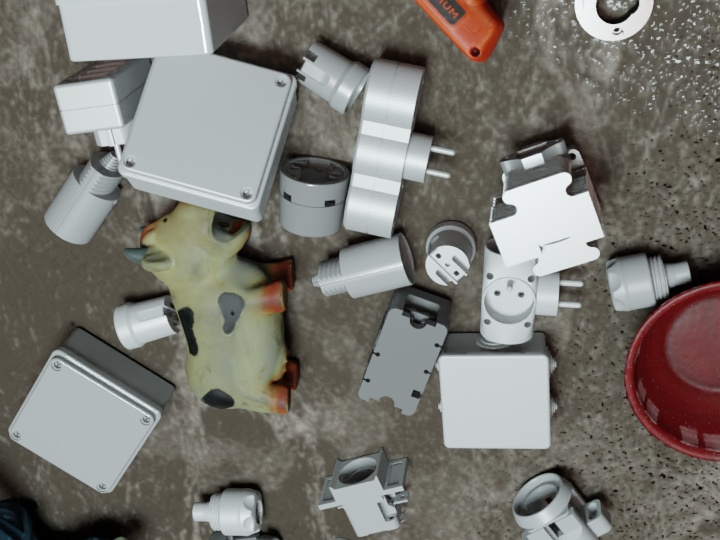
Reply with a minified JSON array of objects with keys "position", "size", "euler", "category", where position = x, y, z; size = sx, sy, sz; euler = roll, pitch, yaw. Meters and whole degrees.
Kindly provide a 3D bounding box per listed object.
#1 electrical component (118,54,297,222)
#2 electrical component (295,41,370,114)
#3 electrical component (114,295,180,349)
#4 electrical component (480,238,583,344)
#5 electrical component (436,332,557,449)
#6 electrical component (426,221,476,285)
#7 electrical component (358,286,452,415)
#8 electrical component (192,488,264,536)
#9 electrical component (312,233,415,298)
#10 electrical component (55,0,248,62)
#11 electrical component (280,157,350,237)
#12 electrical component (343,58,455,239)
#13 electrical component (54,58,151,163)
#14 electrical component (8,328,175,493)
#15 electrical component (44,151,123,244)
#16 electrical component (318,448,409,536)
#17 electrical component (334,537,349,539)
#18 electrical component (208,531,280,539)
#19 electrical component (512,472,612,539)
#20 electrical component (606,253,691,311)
[{"position":[-0.113,-0.104,0.815],"size":[0.109,0.056,0.108],"euler":[15,80,3],"category":"electrical component"},{"position":[-0.021,-0.147,0.817],"size":[0.046,0.040,0.040],"euler":[32,115,1],"category":"electrical component"},{"position":[-0.183,0.044,0.929],"size":[0.046,0.040,0.040],"euler":[-15,111,10],"category":"electrical component"},{"position":[0.138,0.017,0.860],"size":[0.079,0.044,0.077],"euler":[4,114,7],"category":"electrical component"},{"position":[0.114,0.099,0.898],"size":[0.100,0.048,0.099],"euler":[-1,114,10],"category":"electrical component"},{"position":[0.071,-0.013,0.856],"size":[0.040,0.046,0.040],"euler":[4,114,8],"category":"electrical component"},{"position":[0.038,0.064,0.891],"size":[0.050,0.055,0.089],"euler":[20,115,0],"category":"electrical component"},{"position":[-0.123,0.224,0.997],"size":[0.062,0.043,0.043],"euler":[-2,114,11],"category":"electrical component"},{"position":[0.000,0.000,0.876],"size":[0.081,0.043,0.043],"euler":[-14,111,15],"category":"electrical component"},{"position":[-0.147,-0.193,0.779],"size":[0.109,0.108,0.056],"euler":[-1,116,10],"category":"electrical component"},{"position":[-0.037,-0.057,0.851],"size":[0.055,0.055,0.047],"euler":[10,119,5],"category":"electrical component"},{"position":[0.035,-0.088,0.825],"size":[0.074,0.052,0.138],"euler":[12,116,4],"category":"electrical component"},{"position":[-0.190,-0.119,0.832],"size":[0.047,0.083,0.075],"euler":[-5,113,12],"category":"electrical component"},{"position":[-0.241,0.127,0.966],"size":[0.109,0.056,0.108],"euler":[33,115,-6],"category":"electrical component"},{"position":[-0.221,-0.065,0.884],"size":[0.043,0.043,0.081],"euler":[37,115,-8],"category":"electrical component"},{"position":[0.008,0.202,0.966],"size":[0.081,0.042,0.063],"euler":[-16,112,17],"category":"electrical component"},{"position":[0.010,0.295,0.999],"size":[0.089,0.055,0.050],"euler":[14,115,3],"category":"electrical component"},{"position":[-0.103,0.280,1.012],"size":[0.057,0.058,0.078],"euler":[-11,111,18],"category":"electrical component"},{"position":[0.169,0.215,0.936],"size":[0.078,0.058,0.057],"euler":[-32,108,21],"category":"electrical component"},{"position":[0.226,0.007,0.841],"size":[0.062,0.043,0.043],"euler":[-11,112,13],"category":"electrical component"}]
